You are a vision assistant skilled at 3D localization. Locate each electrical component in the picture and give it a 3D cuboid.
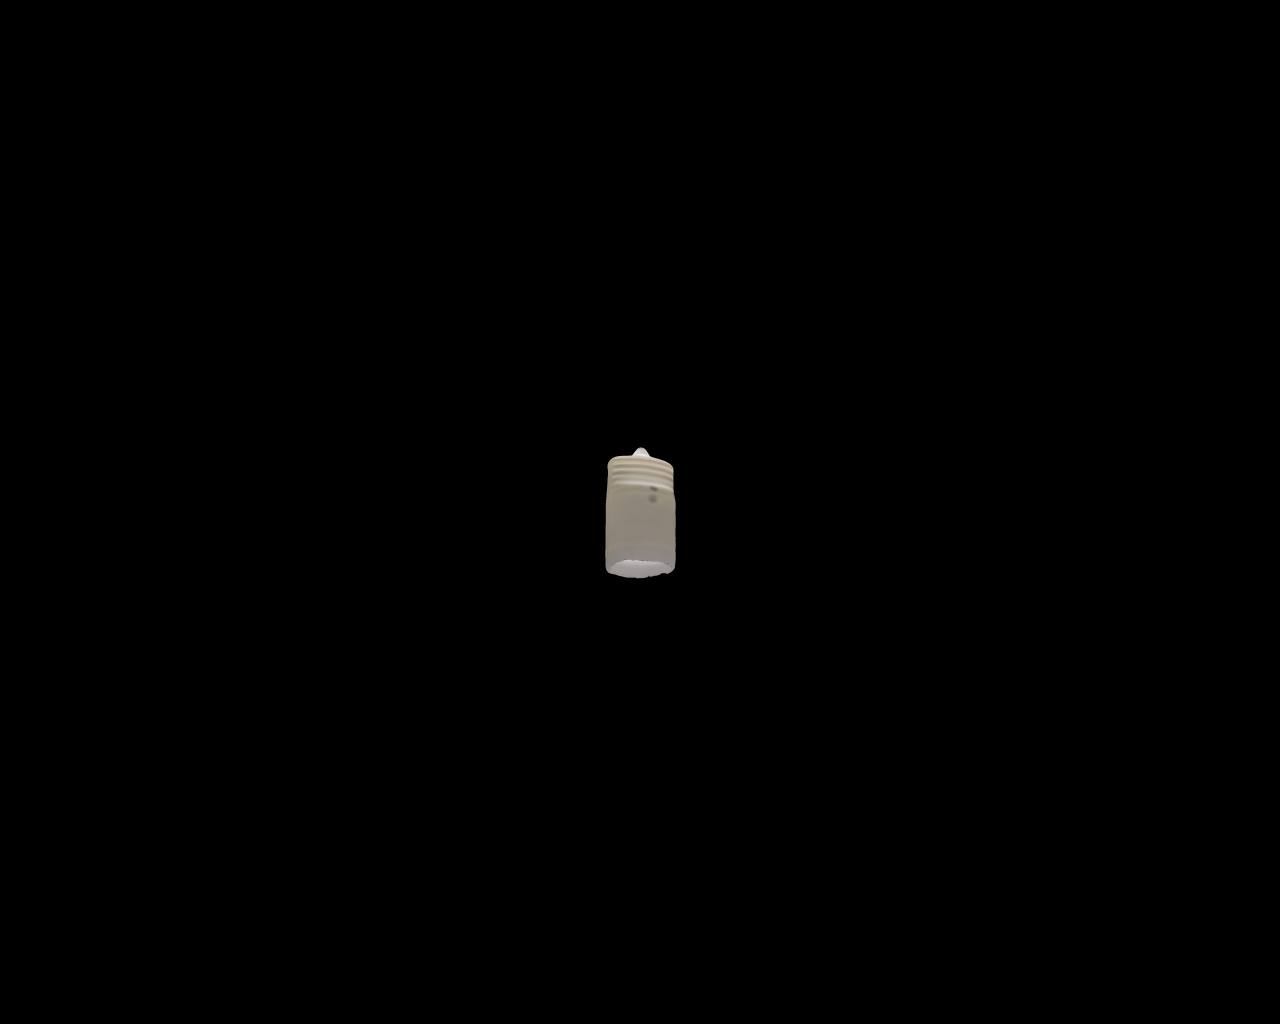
[{"bbox_3d":[0.001,-0.003,0.650,0.043,0.081,0.043,0,-18,0],"label":"electrical component"}]
